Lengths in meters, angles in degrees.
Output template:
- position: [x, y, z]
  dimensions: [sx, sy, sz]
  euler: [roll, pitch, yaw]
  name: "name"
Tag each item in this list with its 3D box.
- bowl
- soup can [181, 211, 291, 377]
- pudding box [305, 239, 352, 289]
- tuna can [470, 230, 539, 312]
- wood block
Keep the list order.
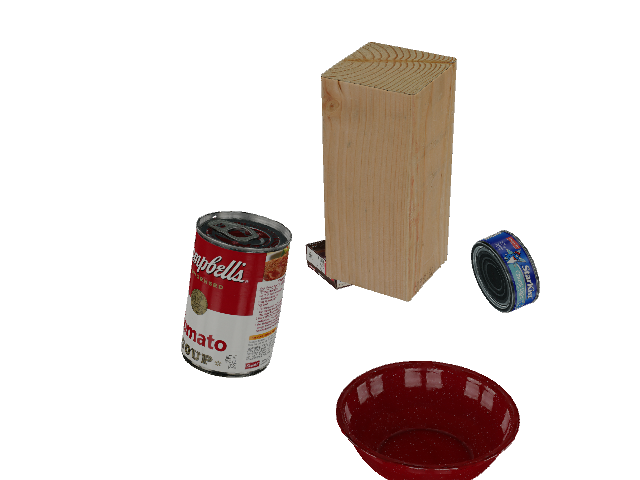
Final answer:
- position: [0.094, 0.173, 0.952]
  dimensions: [0.162, 0.055, 0.162]
  euler: [-1, 27, 0]
  name: "bowl"
- position: [-0.062, 0.038, 0.766]
  dimensions: [0.068, 0.102, 0.068]
  euler: [9, 22, -4]
  name: "soup can"
- position: [0.049, 0.024, 1.488]
  dimensions: [0.113, 0.039, 0.090]
  euler: [-16, 27, -23]
  name: "pudding box"
- position: [0.199, 0.034, 1.159]
  dimensions: [0.033, 0.086, 0.086]
  euler: [-22, 6, -16]
  name: "tuna can"
- position: [0.062, -0.062, 0.966]
  dimensions: [0.091, 0.206, 0.090]
  euler: [16, 36, 27]
  name: "wood block"
